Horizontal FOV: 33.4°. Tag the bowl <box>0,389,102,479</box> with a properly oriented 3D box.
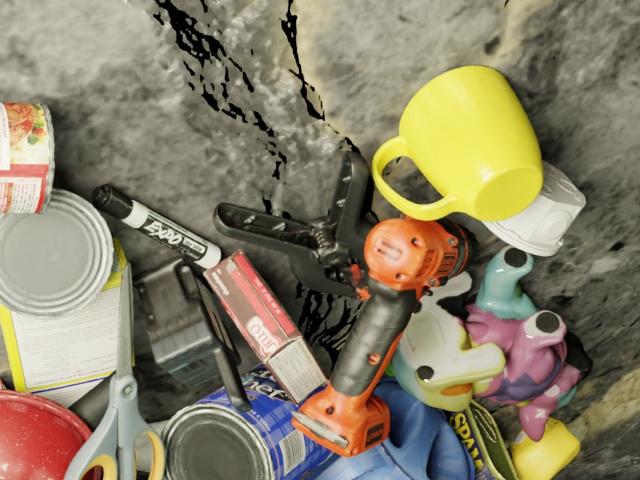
[{"bbox_3d":[-0.240,0.186,0.779,0.162,0.055,0.162,-6,125,-9],"label":"bowl"}]

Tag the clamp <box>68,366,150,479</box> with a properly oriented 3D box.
[{"bbox_3d":[-0.218,0.170,0.830,0.209,0.036,0.165,-8,132,-11],"label":"clamp"}]

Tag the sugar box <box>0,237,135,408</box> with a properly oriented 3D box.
[{"bbox_3d":[-0.188,0.077,0.803,0.093,0.048,0.176,-10,143,-16],"label":"sugar box"}]

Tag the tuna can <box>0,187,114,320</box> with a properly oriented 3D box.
[{"bbox_3d":[-0.181,0.007,0.701,0.086,0.034,0.086,-2,97,-17],"label":"tuna can"}]

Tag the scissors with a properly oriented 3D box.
[{"bbox_3d":[-0.153,0.120,0.757,0.096,0.016,0.202,-33,131,-36],"label":"scissors"}]

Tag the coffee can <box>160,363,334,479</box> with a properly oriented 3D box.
[{"bbox_3d":[-0.053,0.163,0.875,0.103,0.103,0.140,-46,170,24],"label":"coffee can"}]

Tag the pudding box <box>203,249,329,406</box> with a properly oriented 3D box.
[{"bbox_3d":[-0.040,0.069,0.820,0.039,0.090,0.113,-35,152,-3],"label":"pudding box"}]

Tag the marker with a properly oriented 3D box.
[{"bbox_3d":[-0.116,-0.009,0.762,0.020,0.020,0.121,-39,139,17],"label":"marker"}]

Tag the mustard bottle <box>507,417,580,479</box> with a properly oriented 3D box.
[{"bbox_3d":[0.192,0.273,1.142,0.191,0.058,0.096,-41,177,-17],"label":"mustard bottle"}]

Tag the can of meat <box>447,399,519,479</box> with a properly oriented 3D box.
[{"bbox_3d":[0.146,0.229,1.100,0.084,0.102,0.057,-37,132,19],"label":"can of meat"}]

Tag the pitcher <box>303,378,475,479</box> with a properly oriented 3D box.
[{"bbox_3d":[0.018,0.255,1.043,0.149,0.145,0.243,34,119,-19],"label":"pitcher"}]

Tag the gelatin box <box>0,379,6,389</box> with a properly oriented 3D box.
[{"bbox_3d":[-0.284,0.150,0.847,0.089,0.030,0.073,-17,142,-8],"label":"gelatin box"}]

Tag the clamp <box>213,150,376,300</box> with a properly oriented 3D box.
[{"bbox_3d":[-0.005,0.001,0.818,0.120,0.039,0.171,-12,144,10],"label":"clamp"}]

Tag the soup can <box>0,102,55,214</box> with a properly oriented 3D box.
[{"bbox_3d":[-0.214,-0.049,0.629,0.102,0.068,0.069,-1,135,-26],"label":"soup can"}]

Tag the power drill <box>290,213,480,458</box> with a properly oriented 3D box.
[{"bbox_3d":[0.056,0.068,0.829,0.184,0.057,0.188,2,112,-65],"label":"power drill"}]
